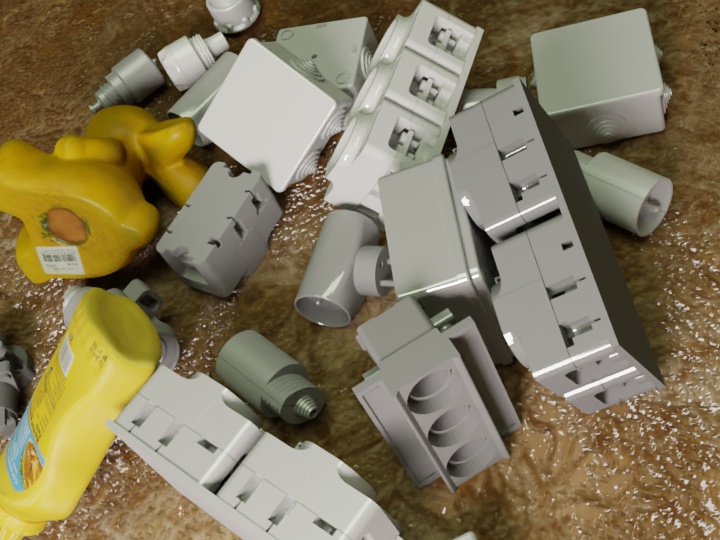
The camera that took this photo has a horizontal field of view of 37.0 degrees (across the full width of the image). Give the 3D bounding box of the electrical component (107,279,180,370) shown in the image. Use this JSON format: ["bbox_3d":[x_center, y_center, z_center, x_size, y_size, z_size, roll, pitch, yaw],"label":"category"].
[{"bbox_3d":[-0.172,0.054,0.806,0.078,0.058,0.057,-50,53,-3],"label":"electrical component"}]

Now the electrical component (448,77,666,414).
[{"bbox_3d":[0.119,-0.011,0.678,0.060,0.105,0.186,-25,61,20],"label":"electrical component"}]

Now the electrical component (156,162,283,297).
[{"bbox_3d":[-0.107,-0.030,0.841,0.050,0.055,0.089,17,64,31],"label":"electrical component"}]

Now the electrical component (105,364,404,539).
[{"bbox_3d":[-0.056,0.137,0.668,0.186,0.105,0.060,26,69,34],"label":"electrical component"}]

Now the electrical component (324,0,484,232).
[{"bbox_3d":[0.029,-0.119,0.818,0.062,0.089,0.150,26,61,-11],"label":"electrical component"}]

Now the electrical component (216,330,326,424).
[{"bbox_3d":[-0.059,0.080,0.751,0.081,0.043,0.043,32,72,36],"label":"electrical component"}]

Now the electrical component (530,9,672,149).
[{"bbox_3d":[0.180,-0.141,0.810,0.100,0.048,0.099,-11,53,15],"label":"electrical component"}]

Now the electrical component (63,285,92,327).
[{"bbox_3d":[-0.214,0.033,0.848,0.048,0.048,0.062,-43,45,-11],"label":"electrical component"}]

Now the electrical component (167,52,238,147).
[{"bbox_3d":[-0.115,-0.143,0.935,0.079,0.043,0.077,28,70,35],"label":"electrical component"}]

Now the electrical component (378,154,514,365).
[{"bbox_3d":[0.059,-0.001,0.719,0.056,0.108,0.108,-18,51,13],"label":"electrical component"}]

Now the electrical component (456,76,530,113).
[{"bbox_3d":[0.105,-0.123,0.830,0.055,0.045,0.045,-10,53,15],"label":"electrical component"}]

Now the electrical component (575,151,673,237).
[{"bbox_3d":[0.173,-0.059,0.757,0.081,0.043,0.043,31,72,36],"label":"electrical component"}]

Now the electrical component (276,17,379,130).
[{"bbox_3d":[-0.031,-0.165,0.913,0.100,0.048,0.099,-4,54,20],"label":"electrical component"}]

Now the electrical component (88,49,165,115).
[{"bbox_3d":[-0.218,-0.171,0.999,0.078,0.040,0.040,-39,51,-9],"label":"electrical component"}]

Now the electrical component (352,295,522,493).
[{"bbox_3d":[0.045,0.076,0.661,0.079,0.121,0.063,-31,47,-2],"label":"electrical component"}]

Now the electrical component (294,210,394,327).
[{"bbox_3d":[0.000,0.000,0.784,0.079,0.043,0.077,4,58,24],"label":"electrical component"}]

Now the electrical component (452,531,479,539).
[{"bbox_3d":[0.058,0.190,0.602,0.047,0.075,0.083,-27,50,2],"label":"electrical component"}]

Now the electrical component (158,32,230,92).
[{"bbox_3d":[-0.150,-0.196,0.988,0.062,0.043,0.043,-31,50,-3],"label":"electrical component"}]

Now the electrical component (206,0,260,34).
[{"bbox_3d":[-0.125,-0.257,1.010,0.048,0.062,0.048,-11,53,15],"label":"electrical component"}]

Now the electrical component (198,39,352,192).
[{"bbox_3d":[-0.066,-0.124,0.857,0.100,0.048,0.099,38,112,8],"label":"electrical component"}]
